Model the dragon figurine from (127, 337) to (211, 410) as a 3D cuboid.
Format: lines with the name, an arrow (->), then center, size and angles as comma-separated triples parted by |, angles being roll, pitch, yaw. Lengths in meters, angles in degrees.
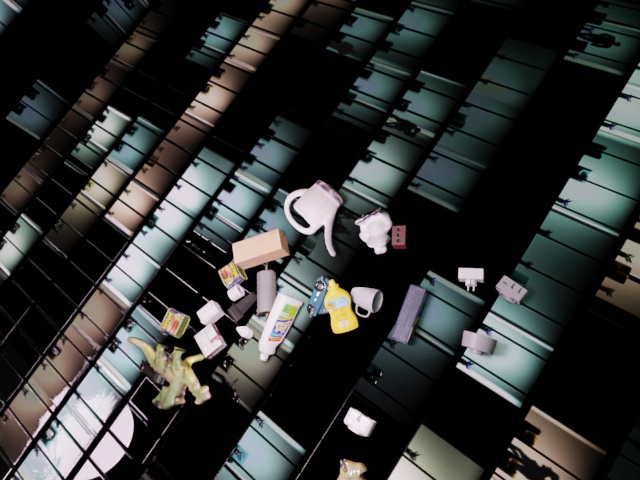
dragon figurine -> -0.591, 0.529, 1.988 | 0.411, 0.121, 0.245 | 9, 80, 17

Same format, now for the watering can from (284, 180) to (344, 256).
watering can -> 0.006, -0.103, 2.051 | 0.225, 0.102, 0.352 | -46, 60, -3

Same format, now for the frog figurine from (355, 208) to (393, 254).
frog figurine -> 0.220, -0.032, 1.959 | 0.137, 0.123, 0.159 | -30, 96, -2
